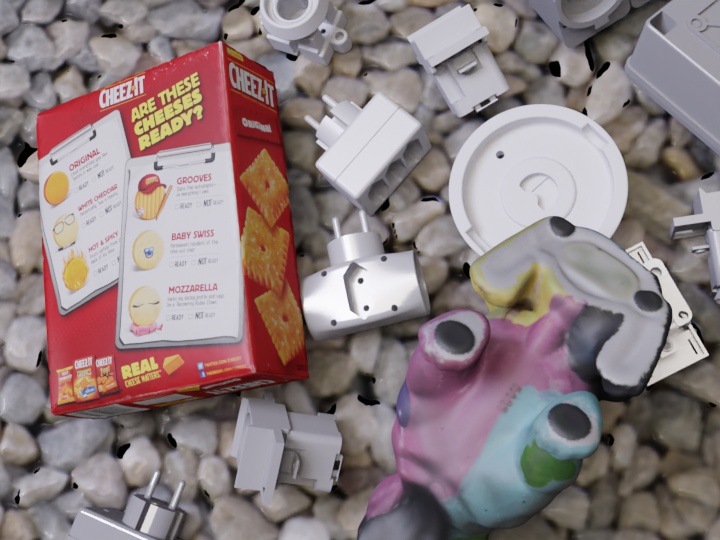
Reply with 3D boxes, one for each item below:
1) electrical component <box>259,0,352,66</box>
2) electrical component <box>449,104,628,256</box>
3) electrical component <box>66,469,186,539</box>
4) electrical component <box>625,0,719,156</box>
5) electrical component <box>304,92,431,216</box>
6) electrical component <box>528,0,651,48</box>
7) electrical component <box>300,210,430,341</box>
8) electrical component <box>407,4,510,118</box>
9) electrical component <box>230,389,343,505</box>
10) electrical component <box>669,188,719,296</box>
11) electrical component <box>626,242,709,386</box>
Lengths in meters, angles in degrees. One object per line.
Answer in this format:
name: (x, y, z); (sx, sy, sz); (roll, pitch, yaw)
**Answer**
electrical component: (-0.042, -0.176, 0.750); (0.066, 0.055, 0.048); (21, 83, 16)
electrical component: (0.114, -0.044, 0.682); (0.108, 0.060, 0.108); (-3, 77, 12)
electrical component: (-0.137, 0.169, 0.698); (0.083, 0.047, 0.075); (19, 82, 16)
electrical component: (0.241, -0.131, 0.660); (0.109, 0.056, 0.108); (-38, 71, -18)
electrical component: (-0.004, -0.088, 0.726); (0.077, 0.047, 0.065); (41, 89, 18)
electrical component: (0.177, -0.221, 0.686); (0.150, 0.089, 0.061); (-31, 52, 4)
electrical component: (0.000, 0.000, 0.707); (0.077, 0.043, 0.079); (-14, 76, 9)
electrical component: (0.066, -0.136, 0.708); (0.042, 0.081, 0.063); (-31, 101, 5)
electrical component: (-0.046, 0.111, 0.677); (0.064, 0.081, 0.042); (9, 105, -12)
electrical component: (0.234, -0.019, 0.659); (0.081, 0.042, 0.063); (-8, 77, 11)
electrical component: (0.173, 0.024, 0.652); (0.042, 0.064, 0.081); (-29, 74, 7)
